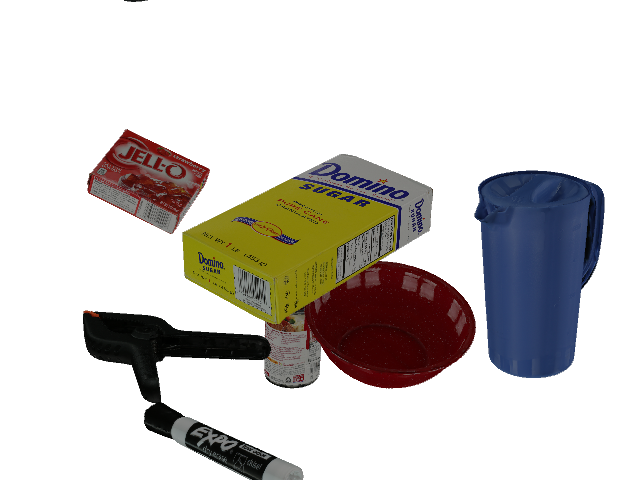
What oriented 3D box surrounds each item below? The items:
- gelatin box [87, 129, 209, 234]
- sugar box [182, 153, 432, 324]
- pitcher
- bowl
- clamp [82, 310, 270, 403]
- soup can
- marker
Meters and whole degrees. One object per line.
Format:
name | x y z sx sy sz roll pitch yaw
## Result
gelatin box | -0.156 -0.055 0.971 0.089 0.030 0.073 27 43 1
sugar box | -0.006 -0.007 0.785 0.093 0.048 0.175 25 41 34
pitcher | 0.272 0.040 1.325 0.149 0.243 0.144 2 24 15
bowl | 0.063 0.089 1.013 0.162 0.055 0.162 4 37 -3
clamp | -0.180 0.111 1.094 0.210 0.036 0.164 11 18 31
soup can | -0.032 0.114 1.256 0.068 0.102 0.068 2 24 -1
marker | -0.061 0.122 0.633 0.121 0.020 0.020 16 10 38
